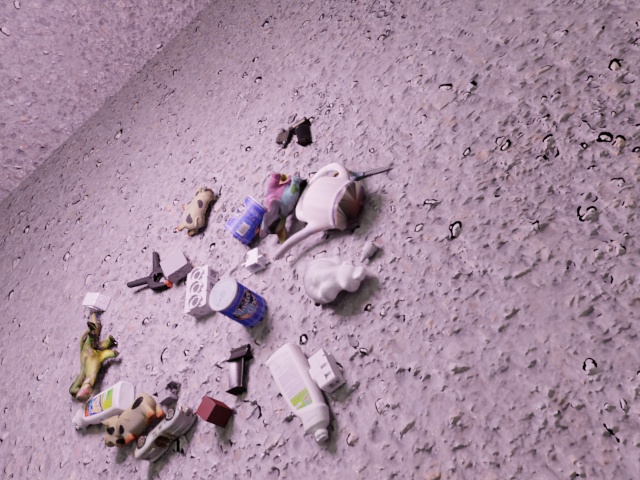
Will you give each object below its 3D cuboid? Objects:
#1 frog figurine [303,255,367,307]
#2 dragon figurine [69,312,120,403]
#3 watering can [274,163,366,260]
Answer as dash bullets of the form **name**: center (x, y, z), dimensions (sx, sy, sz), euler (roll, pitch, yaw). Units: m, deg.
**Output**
- **frog figurine**: center (0.038, 0.101, 1.363), dimensions (0.158, 0.121, 0.140), euler (-17, 32, 43)
- **dragon figurine**: center (-0.828, 0.429, 1.817), dimensions (0.243, 0.121, 0.414), euler (-59, 30, -2)
- **watering can**: center (0.005, -0.077, 1.522), dimensions (0.225, 0.102, 0.351), euler (13, 71, 45)
